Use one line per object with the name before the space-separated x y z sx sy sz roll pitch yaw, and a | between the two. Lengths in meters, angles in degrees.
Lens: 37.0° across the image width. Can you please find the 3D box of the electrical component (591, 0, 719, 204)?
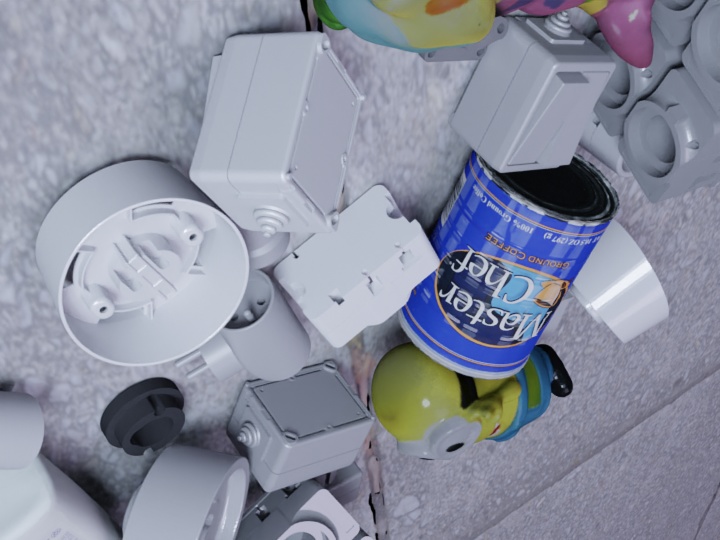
electrical component | 0.206 -0.133 0.648 0.060 0.105 0.186 -19 158 -20

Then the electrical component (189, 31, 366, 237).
electrical component | -0.043 -0.061 0.527 0.061 0.061 0.096 48 49 -59

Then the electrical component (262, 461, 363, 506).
electrical component | -0.036 0.157 0.848 0.066 0.047 0.076 -22 144 -27

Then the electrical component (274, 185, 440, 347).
electrical component | 0.000 0.000 0.690 0.089 0.050 0.055 -39 148 -2

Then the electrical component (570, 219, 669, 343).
electrical component | 0.208 0.009 0.881 0.064 0.099 0.099 -40 149 10

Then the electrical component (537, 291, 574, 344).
electrical component | 0.132 0.031 0.878 0.064 0.042 0.081 -14 139 -30

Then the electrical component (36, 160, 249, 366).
electrical component | -0.113 -0.004 0.552 0.099 0.064 0.099 -28 146 -20

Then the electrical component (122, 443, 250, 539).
electrical component | -0.121 0.167 0.712 0.108 0.060 0.108 16 90 -80

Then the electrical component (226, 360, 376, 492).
electrical component | -0.049 0.115 0.769 0.096 0.061 0.061 -11 138 -39

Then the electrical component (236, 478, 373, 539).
electrical component | -0.071 0.249 0.788 0.186 0.060 0.105 -44 114 -11

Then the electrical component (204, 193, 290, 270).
electrical component | -0.064 -0.029 0.599 0.040 0.040 0.046 -33 143 -12

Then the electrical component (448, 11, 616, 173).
electrical component | 0.110 -0.111 0.660 0.062 0.061 0.096 -9 137 -40

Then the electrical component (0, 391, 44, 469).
electrical component | -0.215 0.085 0.573 0.081 0.043 0.043 13 120 -53

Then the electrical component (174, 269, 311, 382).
electrical component | -0.078 0.044 0.670 0.079 0.043 0.077 -30 148 -1

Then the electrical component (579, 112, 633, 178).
electrical component | 0.188 -0.099 0.770 0.055 0.047 0.055 -27 146 -20
